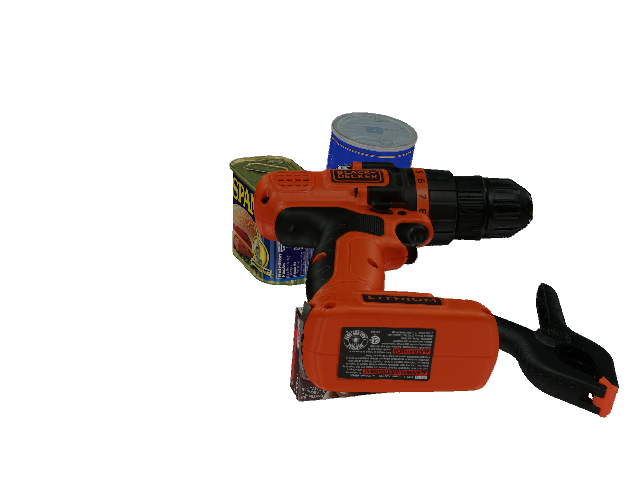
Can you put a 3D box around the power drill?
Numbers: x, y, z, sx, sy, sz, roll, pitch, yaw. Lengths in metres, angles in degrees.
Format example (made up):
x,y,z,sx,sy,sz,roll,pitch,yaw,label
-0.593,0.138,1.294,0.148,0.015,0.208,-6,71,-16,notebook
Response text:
x,y,z,sx,sy,sz,roll,pitch,yaw,label
0.053,0.014,0.643,0.184,0.057,0.187,-1,30,-3,power drill

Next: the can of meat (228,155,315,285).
x,y,z,sx,sy,sz,roll,pitch,yaw,label
-0.040,-0.017,0.907,0.057,0.084,0.102,-7,23,-22,can of meat

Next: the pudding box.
x,y,z,sx,sy,sz,roll,pitch,yaw,label
0.029,0.109,1.062,0.113,0.090,0.039,-4,27,-18,pudding box

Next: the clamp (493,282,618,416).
x,y,z,sx,sy,sz,roll,pitch,yaw,label
0.202,0.088,0.928,0.120,0.039,0.172,-20,41,-30,clamp

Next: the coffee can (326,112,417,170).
x,y,z,sx,sy,sz,roll,pitch,yaw,label
0.055,-0.071,1.293,0.102,0.140,0.103,6,28,-4,coffee can
